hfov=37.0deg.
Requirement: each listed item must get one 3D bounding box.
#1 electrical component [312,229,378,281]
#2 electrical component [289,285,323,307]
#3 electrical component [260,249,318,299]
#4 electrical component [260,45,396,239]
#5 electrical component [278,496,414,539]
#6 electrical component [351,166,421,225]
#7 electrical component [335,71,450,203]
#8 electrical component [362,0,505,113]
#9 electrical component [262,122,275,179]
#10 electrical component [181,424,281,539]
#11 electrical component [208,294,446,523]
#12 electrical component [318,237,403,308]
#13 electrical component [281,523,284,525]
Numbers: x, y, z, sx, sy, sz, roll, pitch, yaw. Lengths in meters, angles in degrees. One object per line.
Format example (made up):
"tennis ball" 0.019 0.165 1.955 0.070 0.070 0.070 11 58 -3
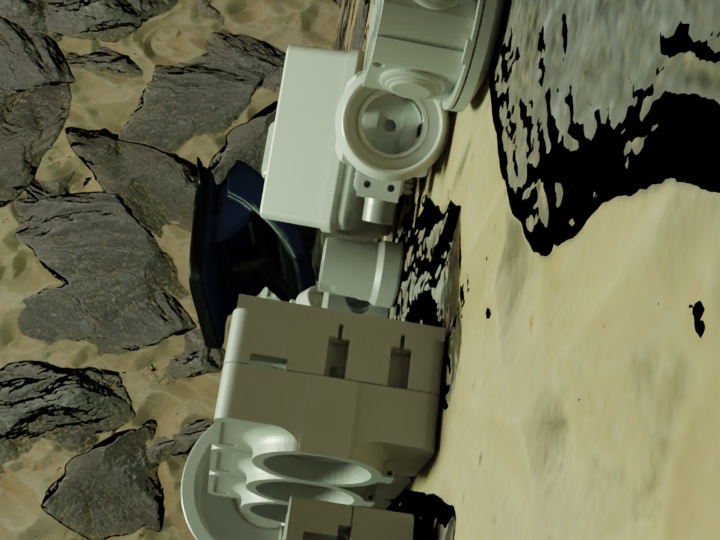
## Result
"electrical component" -0.011 -0.031 0.839 0.077 0.044 0.079 118 158 -75
"electrical component" -0.032 0.049 0.786 0.057 0.078 0.058 -51 38 26
"electrical component" -0.043 -0.006 0.978 0.150 0.062 0.089 110 -174 -65
"electrical component" -0.012 -0.078 0.681 0.109 0.056 0.108 2 -82 -72
"electrical component" -0.006 0.137 0.398 0.050 0.056 0.089 107 171 -57
"electrical component" 0.015 -0.057 0.611 0.043 0.043 0.062 -125 45 -83
"electrical component" 0.016 -0.075 0.557 0.057 0.058 0.078 -104 24 -84
"electrical component" 0.032 -0.113 0.474 0.080 0.051 0.080 -170 90 -85
"electrical component" -0.018 -0.088 0.786 0.096 0.062 0.061 -26 43 35
"electrical component" -0.054 0.143 0.668 0.060 0.108 0.108 95 -179 -60
"electrical component" -0.021 0.074 0.500 0.150 0.089 0.061 110 168 -65
"electrical component" 0.000 0.000 0.649 0.040 0.046 0.040 -171 90 -86
"electrical component" -0.017 0.127 0.609 0.066 0.048 0.055 119 167 -75
